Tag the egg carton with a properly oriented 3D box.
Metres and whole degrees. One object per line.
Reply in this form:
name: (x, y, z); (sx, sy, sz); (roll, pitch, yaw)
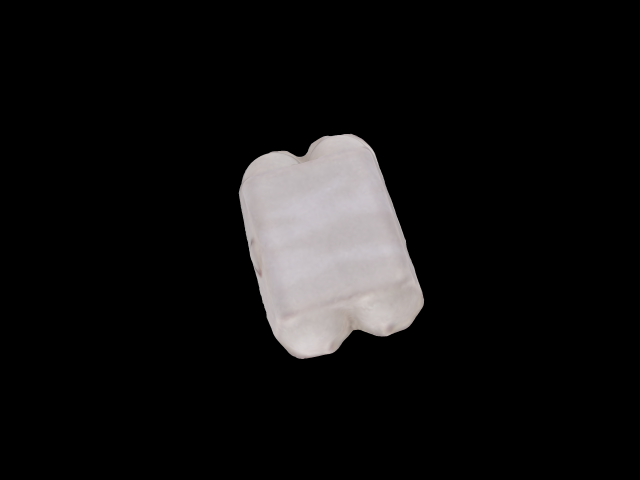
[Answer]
egg carton: (0.004, 0.001, 0.400); (0.107, 0.069, 0.150); (-16, 74, -5)
